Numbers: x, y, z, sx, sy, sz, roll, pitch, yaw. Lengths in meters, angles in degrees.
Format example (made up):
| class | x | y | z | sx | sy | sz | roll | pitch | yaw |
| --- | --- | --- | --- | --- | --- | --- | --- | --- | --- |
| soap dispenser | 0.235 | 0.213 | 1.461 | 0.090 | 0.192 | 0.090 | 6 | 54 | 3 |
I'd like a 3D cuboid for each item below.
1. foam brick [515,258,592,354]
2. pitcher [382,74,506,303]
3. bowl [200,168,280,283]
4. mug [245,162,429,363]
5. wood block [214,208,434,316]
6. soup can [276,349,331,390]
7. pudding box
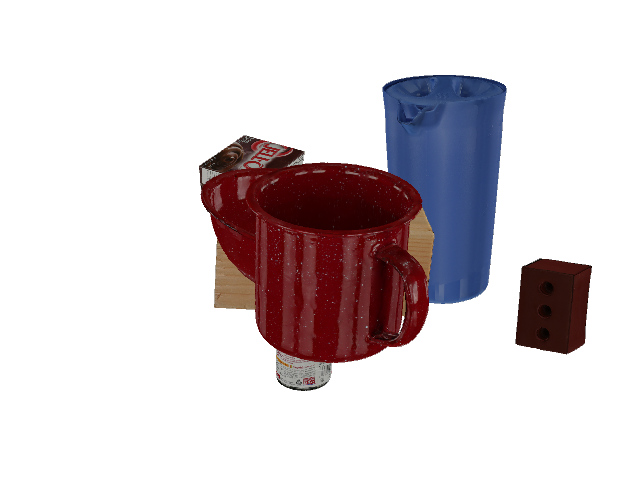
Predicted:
| class | x | y | z | sx | sy | sz | roll | pitch | yaw |
| --- | --- | --- | --- | --- | --- | --- | --- | --- | --- |
| foam brick | 0.217 | 0.061 | 0.995 | 0.053 | 0.078 | 0.051 | 9 | 14 | 31 |
| pitcher | 0.143 | -0.062 | 1.196 | 0.149 | 0.243 | 0.145 | -5 | 22 | -10 |
| bowl | -0.016 | -0.001 | 0.820 | 0.162 | 0.055 | 0.162 | 10 | 22 | -5 |
| mug | 0.014 | 0.017 | 0.570 | 0.093 | 0.081 | 0.117 | -20 | 34 | -38 |
| wood block | 0.000 | 0.016 | 1.059 | 0.206 | 0.091 | 0.090 | 3 | 20 | -4 |
| soup can | -0.019 | 0.116 | 1.254 | 0.068 | 0.102 | 0.068 | 1 | 25 | -1 |
| pudding box | -0.085 | -0.088 | 1.335 | 0.090 | 0.039 | 0.113 | 16 | 35 | 23 |
